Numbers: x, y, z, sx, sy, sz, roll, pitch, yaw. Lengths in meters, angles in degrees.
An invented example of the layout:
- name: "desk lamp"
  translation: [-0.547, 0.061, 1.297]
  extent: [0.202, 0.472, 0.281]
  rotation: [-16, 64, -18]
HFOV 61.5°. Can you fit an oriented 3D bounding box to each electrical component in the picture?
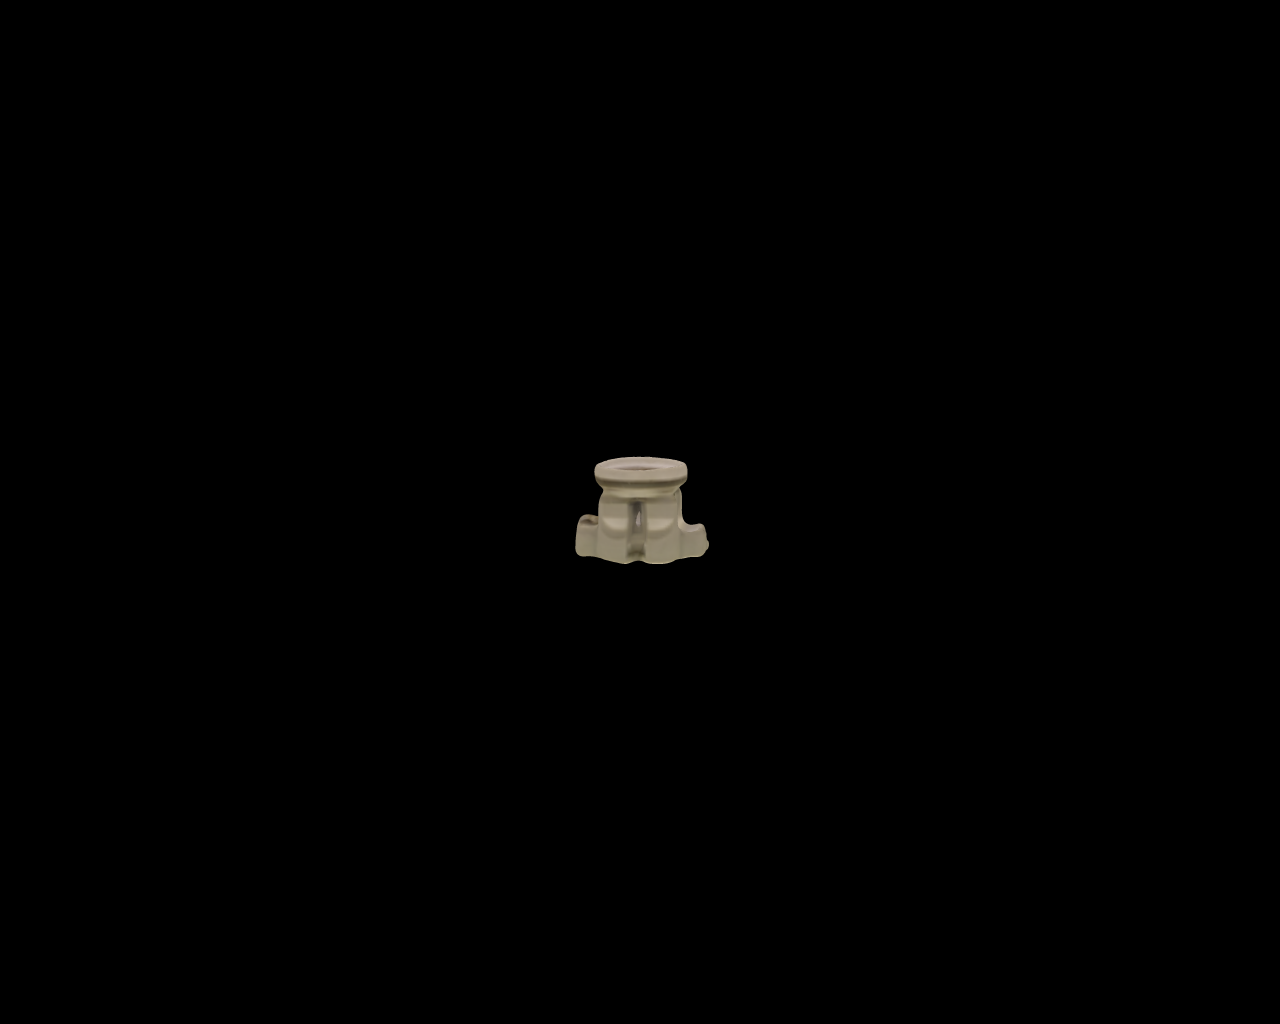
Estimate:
- name: "electrical component"
  translation: [0.001, -0.003, 0.650]
  extent: [0.078, 0.057, 0.058]
  rotation: [1, 12, 7]
